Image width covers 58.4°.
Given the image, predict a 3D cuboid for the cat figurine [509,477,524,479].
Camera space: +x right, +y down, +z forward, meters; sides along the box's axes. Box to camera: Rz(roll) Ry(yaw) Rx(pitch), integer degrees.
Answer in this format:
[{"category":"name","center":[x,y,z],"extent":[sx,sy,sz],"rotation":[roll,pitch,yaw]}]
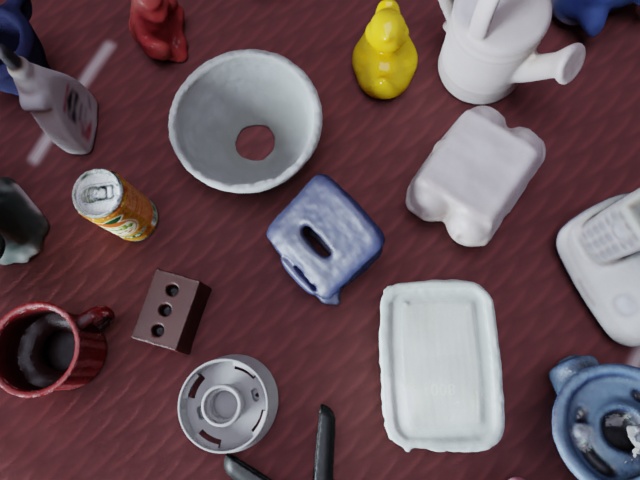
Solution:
[{"category":"cat figurine","center":[0.199,0.268,0.517],"extent":[0.127,0.118,0.067],"rotation":[36,82,11]}]

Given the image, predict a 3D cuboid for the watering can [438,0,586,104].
[{"category":"watering can","center":[0.192,-0.226,0.591],"extent":[0.172,0.194,0.101],"rotation":[22,79,8]}]

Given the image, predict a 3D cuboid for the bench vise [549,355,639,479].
[{"category":"bench vise","center":[0.286,0.193,0.477],"extent":[0.121,0.220,0.207],"rotation":[-34,77,-4]}]

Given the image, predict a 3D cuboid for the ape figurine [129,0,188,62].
[{"category":"ape figurine","center":[-0.194,-0.262,0.674],"extent":[0.076,0.092,0.078],"rotation":[28,80,9]}]

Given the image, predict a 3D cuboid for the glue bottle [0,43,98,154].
[{"category":"glue bottle","center":[-0.293,-0.157,0.614],"extent":[0.037,0.173,0.078],"rotation":[-3,77,3]}]

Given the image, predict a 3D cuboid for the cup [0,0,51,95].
[{"category":"cup","center":[-0.354,-0.220,0.673],"extent":[0.091,0.095,0.118],"rotation":[17,79,7]}]

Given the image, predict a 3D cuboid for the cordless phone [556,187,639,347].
[{"category":"cordless phone","center":[0.312,0.018,0.533],"extent":[0.094,0.185,0.147],"rotation":[-28,77,-3]}]

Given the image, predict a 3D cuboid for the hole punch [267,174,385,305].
[{"category":"hole punch","center":[0.006,0.002,0.603],"extent":[0.101,0.091,0.108],"rotation":[-42,78,-6]}]

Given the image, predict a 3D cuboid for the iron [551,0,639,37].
[{"category":"iron","center":[0.298,-0.372,0.646],"extent":[0.118,0.141,0.258],"rotation":[-23,77,-2]}]

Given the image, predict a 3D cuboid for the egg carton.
[{"category":"egg carton","center":[0.167,-0.071,0.621],"extent":[0.107,0.069,0.150],"rotation":[34,81,10]}]

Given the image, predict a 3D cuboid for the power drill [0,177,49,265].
[{"category":"power drill","center":[-0.378,-0.049,0.576],"extent":[0.076,0.208,0.229],"rotation":[-43,78,-6]}]

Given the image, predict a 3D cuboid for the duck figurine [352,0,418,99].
[{"category":"duck figurine","center":[0.075,-0.221,0.653],"extent":[0.077,0.086,0.104],"rotation":[4,77,4]}]

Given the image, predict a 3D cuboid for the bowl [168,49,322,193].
[{"category":"bowl","center":[-0.078,-0.123,0.645],"extent":[0.167,0.075,0.167],"rotation":[-1,77,3]}]
